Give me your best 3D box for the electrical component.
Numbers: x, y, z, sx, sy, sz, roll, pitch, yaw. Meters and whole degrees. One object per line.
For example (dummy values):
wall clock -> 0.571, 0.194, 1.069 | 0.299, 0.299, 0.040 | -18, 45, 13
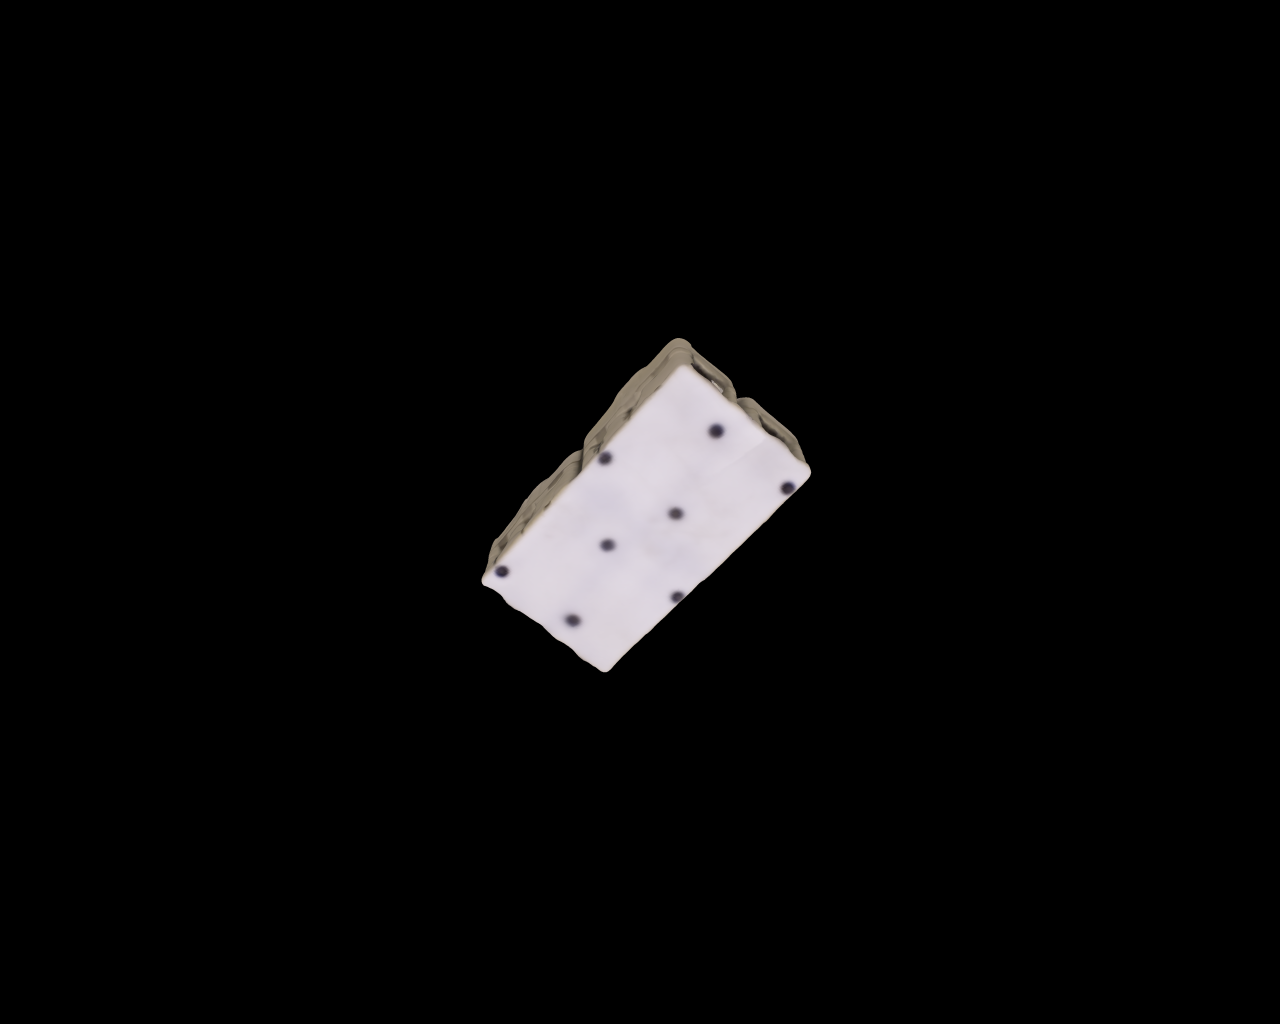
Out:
electrical component -> 0.001, -0.003, 0.650 | 0.105, 0.186, 0.060 | 38, 20, -16
